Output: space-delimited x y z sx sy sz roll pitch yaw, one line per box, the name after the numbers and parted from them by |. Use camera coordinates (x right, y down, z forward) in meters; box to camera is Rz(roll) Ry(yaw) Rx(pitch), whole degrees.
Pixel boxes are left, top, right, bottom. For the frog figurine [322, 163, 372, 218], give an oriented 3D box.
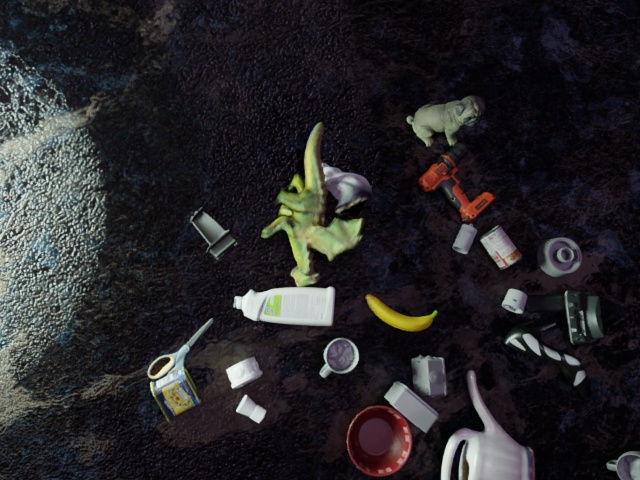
0.061 -0.151 1.372 0.138 0.162 0.120 -9 -26 -42 | frog figurine

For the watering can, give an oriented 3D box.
0.420 0.516 1.262 0.224 0.351 0.103 16 -13 -3 | watering can

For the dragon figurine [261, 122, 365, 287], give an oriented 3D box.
0.004 -0.065 1.296 0.244 0.406 0.123 29 14 12 | dragon figurine
